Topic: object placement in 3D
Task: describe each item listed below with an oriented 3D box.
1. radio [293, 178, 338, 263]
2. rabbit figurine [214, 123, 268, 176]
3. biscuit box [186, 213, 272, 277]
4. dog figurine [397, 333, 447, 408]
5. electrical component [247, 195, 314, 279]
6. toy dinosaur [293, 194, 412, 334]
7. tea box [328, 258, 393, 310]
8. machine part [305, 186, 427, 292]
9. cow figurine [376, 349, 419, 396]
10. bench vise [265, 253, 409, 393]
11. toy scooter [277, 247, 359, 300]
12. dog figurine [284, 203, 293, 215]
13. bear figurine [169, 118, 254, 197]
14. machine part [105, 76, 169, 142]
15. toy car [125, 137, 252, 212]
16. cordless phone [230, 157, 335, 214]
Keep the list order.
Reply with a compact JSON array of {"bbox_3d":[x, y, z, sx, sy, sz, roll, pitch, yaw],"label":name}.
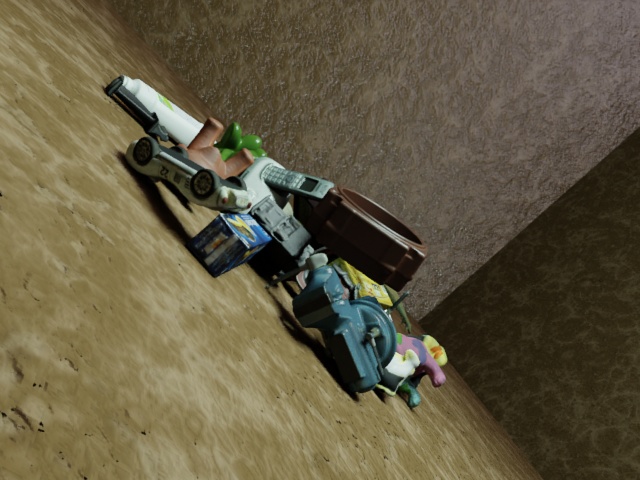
[{"bbox_3d":[-0.002,-0.003,1.147,0.131,0.073,0.229,55,-28,41],"label":"radio"},{"bbox_3d":[-0.198,-0.169,1.145,0.170,0.159,0.121,32,3,40],"label":"rabbit figurine"},{"bbox_3d":[-0.122,0.002,0.770,0.059,0.063,0.202,49,5,-1],"label":"biscuit box"},{"bbox_3d":[0.154,0.222,1.113,0.219,0.108,0.191,43,26,-7],"label":"dog figurine"},{"bbox_3d":[-0.074,0.002,0.920,0.134,0.058,0.115,46,-30,2],"label":"electrical component"},{"bbox_3d":[0.073,0.032,1.326,0.472,0.105,0.198,49,-24,22],"label":"toy dinosaur"},{"bbox_3d":[0.075,0.102,1.105,0.169,0.068,0.098,24,36,-57],"label":"tea box"},{"bbox_3d":[0.086,-0.010,0.936,0.201,0.087,0.201,36,15,5],"label":"machine part"},{"bbox_3d":[0.091,0.200,0.977,0.167,0.098,0.068,43,-29,15],"label":"cow figurine"},{"bbox_3d":[0.051,0.123,0.868,0.224,0.129,0.240,56,24,14],"label":"bench vise"},{"bbox_3d":[0.009,0.067,0.987,0.184,0.135,0.075,50,3,19],"label":"toy scooter"},{"bbox_3d":[-0.101,-0.056,1.383,0.190,0.121,0.172,62,9,3],"label":"dog figurine"},{"bbox_3d":[-0.191,-0.132,0.900,0.120,0.132,0.196,44,-1,-8],"label":"bear figurine"},{"bbox_3d":[-0.340,-0.244,1.015,0.138,0.039,0.084,46,10,-30],"label":"machine part"},{"bbox_3d":[-0.179,-0.086,0.727,0.202,0.056,0.073,29,10,26],"label":"toy car"},{"bbox_3d":[-0.073,-0.077,1.036,0.184,0.146,0.088,16,-35,26],"label":"cordless phone"}]
